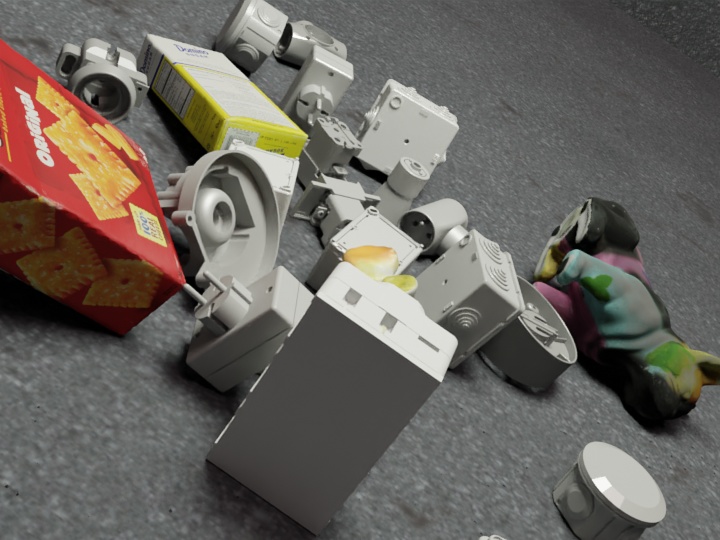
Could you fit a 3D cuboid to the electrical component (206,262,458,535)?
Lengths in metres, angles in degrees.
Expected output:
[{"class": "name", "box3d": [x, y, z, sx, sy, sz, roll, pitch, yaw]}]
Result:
[{"class": "electrical component", "box3d": [-0.017, 0.080, 0.680, 0.089, 0.150, 0.061, 35, 29, 0]}]

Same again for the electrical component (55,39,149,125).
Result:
[{"class": "electrical component", "box3d": [-0.223, -0.159, 0.930, 0.078, 0.058, 0.057, 20, 29, -25]}]

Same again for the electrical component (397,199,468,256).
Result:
[{"class": "electrical component", "box3d": [0.086, -0.033, 1.078, 0.079, 0.044, 0.077, 43, 29, 15]}]

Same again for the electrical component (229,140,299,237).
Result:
[{"class": "electrical component", "box3d": [-0.091, -0.065, 0.919, 0.062, 0.061, 0.096, 16, 25, -6]}]

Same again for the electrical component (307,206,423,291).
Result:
[{"class": "electrical component", "box3d": [0.000, 0.000, 0.926, 0.062, 0.061, 0.096, 38, 36, 6]}]

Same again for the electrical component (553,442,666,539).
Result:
[{"class": "electrical component", "box3d": [0.200, 0.182, 0.863, 0.080, 0.051, 0.080, 26, 29, -16]}]

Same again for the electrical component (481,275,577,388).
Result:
[{"class": "electrical component", "box3d": [0.156, 0.058, 0.993, 0.099, 0.064, 0.099, 26, 29, -16]}]

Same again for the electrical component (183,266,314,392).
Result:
[{"class": "electrical component", "box3d": [-0.087, 0.029, 0.731, 0.076, 0.083, 0.047, 45, 28, -27]}]

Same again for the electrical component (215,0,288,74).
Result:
[{"class": "electrical component", "box3d": [-0.119, -0.258, 1.171, 0.051, 0.080, 0.080, 31, 28, -19]}]

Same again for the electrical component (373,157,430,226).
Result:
[{"class": "electrical component", "box3d": [0.040, -0.080, 1.081, 0.044, 0.065, 0.044, 26, 29, -16]}]

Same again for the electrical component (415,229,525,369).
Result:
[{"class": "electrical component", "box3d": [0.090, 0.023, 0.942, 0.048, 0.100, 0.099, 37, 25, -24]}]

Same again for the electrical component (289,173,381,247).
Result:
[{"class": "electrical component", "box3d": [-0.018, -0.050, 0.998, 0.081, 0.042, 0.063, 10, 38, -38]}]

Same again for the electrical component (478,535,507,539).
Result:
[{"class": "electrical component", "box3d": [0.112, 0.238, 0.675, 0.109, 0.056, 0.108, 28, 29, -13]}]

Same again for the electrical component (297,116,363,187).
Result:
[{"class": "electrical component", "box3d": [-0.034, -0.112, 1.052, 0.042, 0.063, 0.081, 1, 43, -45]}]

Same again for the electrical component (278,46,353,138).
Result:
[{"class": "electrical component", "box3d": [-0.047, -0.175, 1.115, 0.047, 0.083, 0.075, 25, 30, -17]}]

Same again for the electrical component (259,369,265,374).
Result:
[{"class": "electrical component", "box3d": [-0.061, 0.045, 0.799, 0.055, 0.047, 0.055, 26, 29, -16]}]

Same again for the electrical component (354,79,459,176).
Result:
[{"class": "electrical component", "box3d": [0.048, -0.142, 1.152, 0.100, 0.099, 0.048, 28, 16, -12]}]

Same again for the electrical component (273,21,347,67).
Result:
[{"class": "electrical component", "box3d": [-0.064, -0.272, 1.287, 0.077, 0.044, 0.079, 14, 34, -34]}]
